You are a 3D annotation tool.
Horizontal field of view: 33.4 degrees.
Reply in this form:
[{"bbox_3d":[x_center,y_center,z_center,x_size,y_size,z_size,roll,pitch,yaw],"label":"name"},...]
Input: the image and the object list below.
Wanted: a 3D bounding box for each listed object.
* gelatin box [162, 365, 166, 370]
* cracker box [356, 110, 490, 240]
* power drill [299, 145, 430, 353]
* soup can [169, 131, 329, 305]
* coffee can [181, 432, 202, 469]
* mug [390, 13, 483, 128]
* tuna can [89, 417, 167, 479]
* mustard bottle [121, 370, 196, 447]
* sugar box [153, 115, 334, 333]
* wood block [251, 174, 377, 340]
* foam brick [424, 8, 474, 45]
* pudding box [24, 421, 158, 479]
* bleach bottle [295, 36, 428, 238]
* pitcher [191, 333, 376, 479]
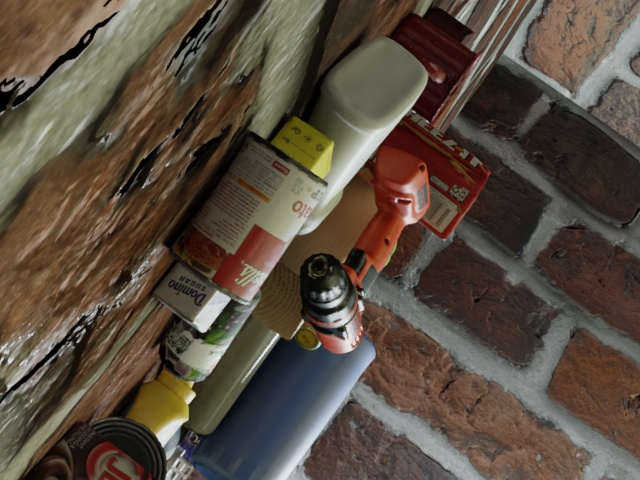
[{"bbox_3d":[-0.133,0.118,1.120,0.089,0.030,0.073,-53,174,-35],"label":"gelatin box"},{"bbox_3d":[0.108,-0.091,1.216,0.072,0.164,0.213,-54,176,16],"label":"cracker box"},{"bbox_3d":[0.041,0.005,1.028,0.187,0.057,0.184,-59,163,-18],"label":"power drill"},{"bbox_3d":[-0.049,-0.016,0.741,0.102,0.068,0.068,-56,176,2],"label":"soup can"},{"bbox_3d":[-0.141,0.238,1.471,0.102,0.103,0.140,-49,173,-49],"label":"coffee can"},{"bbox_3d":[0.102,-0.172,1.064,0.093,0.081,0.117,-55,176,11],"label":"mug"},{"bbox_3d":[-0.174,0.196,0.903,0.086,0.086,0.034,-51,177,-33],"label":"tuna can"},{"bbox_3d":[-0.181,0.197,1.028,0.191,0.058,0.096,-54,175,-14],"label":"mustard bottle"},{"bbox_3d":[-0.057,-0.010,0.843,0.176,0.048,0.093,-55,175,-8],"label":"sugar box"},{"bbox_3d":[-0.008,0.002,1.164,0.205,0.091,0.090,-50,173,-49],"label":"wood block"},{"bbox_3d":[0.136,-0.227,1.209,0.053,0.051,0.078,-56,176,20],"label":"foam brick"},{"bbox_3d":[-0.188,0.209,0.830,0.113,0.090,0.039,-50,174,-45],"label":"pudding box"},{"bbox_3d":[0.006,-0.070,0.965,0.102,0.068,0.251,-45,174,-37],"label":"bleach bottle"},{"bbox_3d":[-0.044,0.203,1.303,0.242,0.149,0.145,-55,-169,-21],"label":"pitcher"}]
